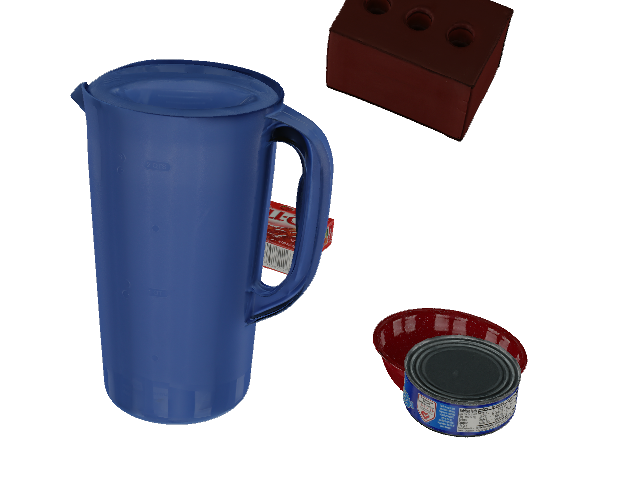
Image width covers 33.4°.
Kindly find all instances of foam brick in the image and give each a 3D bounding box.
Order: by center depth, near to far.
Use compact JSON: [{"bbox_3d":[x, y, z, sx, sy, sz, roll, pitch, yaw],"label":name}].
[{"bbox_3d":[0.048,-0.095,0.532,0.078,0.053,0.051,24,-22,12],"label":"foam brick"}]

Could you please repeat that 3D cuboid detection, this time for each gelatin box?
[{"bbox_3d":[-0.043,-0.006,0.953,0.089,0.030,0.073,18,30,22],"label":"gelatin box"}]

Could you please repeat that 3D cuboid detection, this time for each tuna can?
[{"bbox_3d":[0.104,0.107,0.793,0.086,0.034,0.086,1,29,-1],"label":"tuna can"}]

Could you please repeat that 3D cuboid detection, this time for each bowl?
[{"bbox_3d":[0.132,0.132,1.122,0.162,0.055,0.162,5,25,-2],"label":"bowl"}]

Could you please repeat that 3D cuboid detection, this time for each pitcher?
[{"bbox_3d":[-0.088,0.004,0.744,0.144,0.243,0.149,-8,27,-25],"label":"pitcher"}]
